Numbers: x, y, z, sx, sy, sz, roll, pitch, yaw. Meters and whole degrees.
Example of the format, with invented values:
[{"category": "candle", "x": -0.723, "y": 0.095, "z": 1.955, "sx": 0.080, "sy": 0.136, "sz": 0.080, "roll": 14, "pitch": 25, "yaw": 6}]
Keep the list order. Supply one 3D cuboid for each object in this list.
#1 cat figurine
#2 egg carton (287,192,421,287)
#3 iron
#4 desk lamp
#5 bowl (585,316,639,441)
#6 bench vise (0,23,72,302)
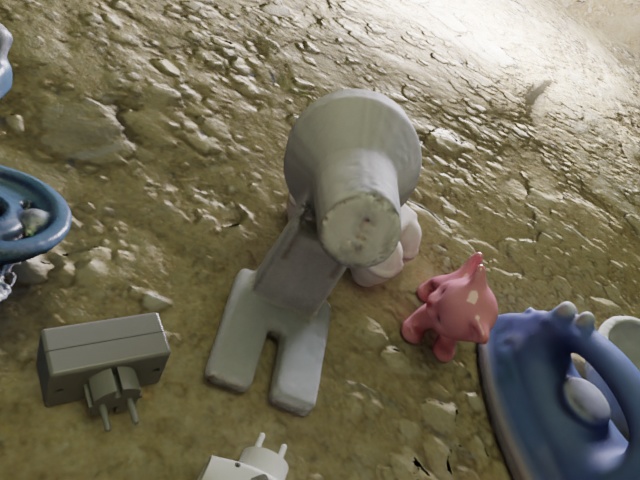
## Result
[{"category": "cat figurine", "x": 0.142, "y": 0.062, "z": 0.578, "sx": 0.067, "sy": 0.117, "sz": 0.128, "roll": 32, "pitch": 41, "yaw": 1}, {"category": "egg carton", "x": 0.039, "y": -0.021, "z": 0.633, "sx": 0.150, "sy": 0.069, "sz": 0.107, "roll": 40, "pitch": 42, "yaw": 10}, {"category": "iron", "x": 0.243, "y": 0.147, "z": 0.537, "sx": 0.119, "sy": 0.141, "sz": 0.258, "roll": 5, "pitch": 48, "yaw": -28}, {"category": "desk lamp", "x": 0.004, "y": 0.002, "z": 0.480, "sx": 0.118, "sy": 0.213, "sz": 0.203, "roll": 22, "pitch": 42, "yaw": -11}, {"category": "bowl", "x": 0.355, "y": 0.171, "z": 0.632, "sx": 0.168, "sy": 0.074, "sz": 0.167, "roll": 17, "pitch": 43, "yaw": -16}, {"category": "bench vise", "x": -0.214, "y": -0.006, "z": 0.350, "sx": 0.122, "sy": 0.219, "sz": 0.207, "roll": 2, "pitch": 49, "yaw": -29}]
